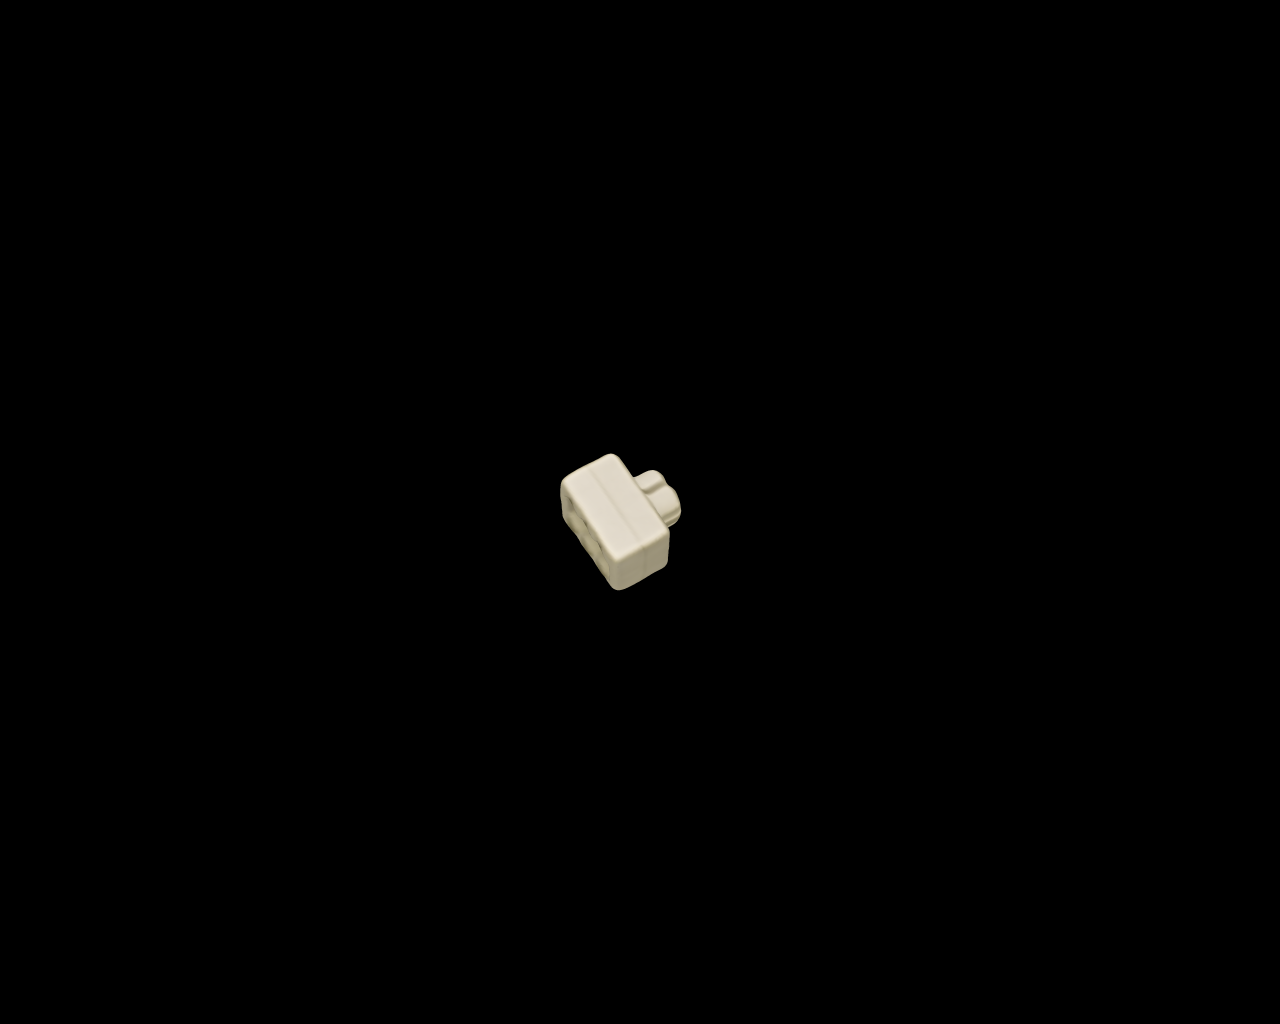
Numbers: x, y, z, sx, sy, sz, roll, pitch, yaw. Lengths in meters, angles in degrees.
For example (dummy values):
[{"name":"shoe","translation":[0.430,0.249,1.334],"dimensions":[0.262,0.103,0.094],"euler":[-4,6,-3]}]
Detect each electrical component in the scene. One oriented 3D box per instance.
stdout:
[{"name":"electrical component","translation":[0.001,-0.003,0.650],"dimensions":[0.077,0.066,0.047],"euler":[-29,-24,-14]}]
